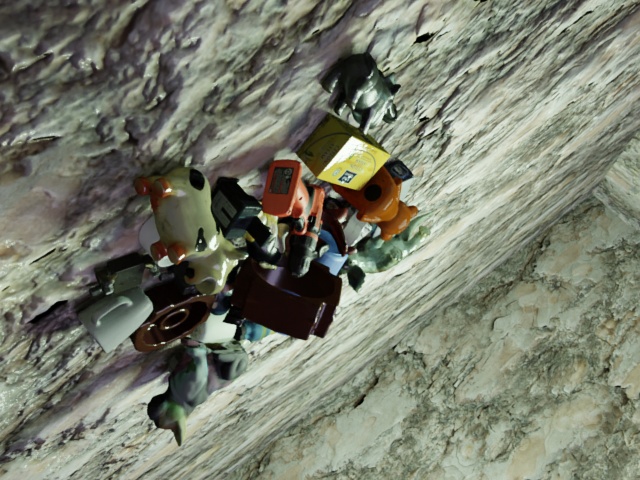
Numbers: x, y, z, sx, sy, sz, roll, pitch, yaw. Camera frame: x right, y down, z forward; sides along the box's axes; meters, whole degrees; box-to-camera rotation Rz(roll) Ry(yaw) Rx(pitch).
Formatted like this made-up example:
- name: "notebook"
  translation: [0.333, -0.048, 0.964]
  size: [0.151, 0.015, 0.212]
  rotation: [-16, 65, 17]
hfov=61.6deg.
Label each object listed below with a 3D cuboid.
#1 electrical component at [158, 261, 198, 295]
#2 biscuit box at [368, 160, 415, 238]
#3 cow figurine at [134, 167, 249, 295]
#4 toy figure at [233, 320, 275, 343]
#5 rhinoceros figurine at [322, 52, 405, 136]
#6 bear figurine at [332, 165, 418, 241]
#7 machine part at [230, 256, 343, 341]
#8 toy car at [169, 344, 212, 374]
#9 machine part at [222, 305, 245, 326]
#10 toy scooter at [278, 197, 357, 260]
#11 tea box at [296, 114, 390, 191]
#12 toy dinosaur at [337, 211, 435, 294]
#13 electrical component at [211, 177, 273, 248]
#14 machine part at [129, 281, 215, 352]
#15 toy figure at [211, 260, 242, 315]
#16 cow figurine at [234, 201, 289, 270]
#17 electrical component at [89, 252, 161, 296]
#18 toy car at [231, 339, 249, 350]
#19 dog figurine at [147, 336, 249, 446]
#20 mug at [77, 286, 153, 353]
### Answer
- name: "electrical component"
  translation: [-0.239, 0.069, 0.961]
  size: [0.094, 0.063, 0.021]
  rotation: [-13, 146, -45]
- name: "biscuit box"
  translation: [0.155, -0.094, 1.264]
  size: [0.063, 0.059, 0.202]
  rotation: [-24, 153, -29]
- name: "cow figurine"
  translation: [-0.181, -0.011, 0.787]
  size: [0.127, 0.086, 0.194]
  rotation: [-26, 112, -42]
- name: "toy figure"
  translation: [-0.137, 0.202, 1.323]
  size: [0.180, 0.089, 0.082]
  rotation: [-19, 168, -45]
- name: "rhinoceros figurine"
  translation: [0.079, -0.238, 0.883]
  size: [0.112, 0.073, 0.190]
  rotation: [-53, 154, 3]
- name: "bear figurine"
  translation: [0.128, -0.085, 1.145]
  size: [0.120, 0.132, 0.195]
  rotation: [-43, 157, 8]
- name: "machine part"
  translation: [-0.063, 0.101, 1.054]
  size: [0.201, 0.201, 0.087]
  rotation: [-73, -178, -70]
- name: "toy car"
  translation: [-0.291, 0.290, 1.243]
  size: [0.161, 0.109, 0.102]
  rotation: [-48, 138, -3]
- name: "machine part"
  translation: [-0.159, 0.132, 1.113]
  size: [0.084, 0.039, 0.139]
  rotation: [-51, -173, 17]
- name: "toy scooter"
  translation: [-0.002, -0.003, 1.096]
  size: [0.184, 0.135, 0.075]
  rotation: [-29, 157, -21]
- name: "tea box"
  translation: [0.047, -0.155, 0.980]
  size: [0.098, 0.068, 0.169]
  rotation: [-49, 156, 20]
- name: "toy dinosaur"
  translation: [0.175, 0.029, 1.458]
  size: [0.405, 0.131, 0.192]
  rotation: [-18, 162, -49]
- name: "electrical component"
  translation: [-0.131, -0.036, 0.863]
  size: [0.075, 0.119, 0.047]
  rotation: [-49, 156, 26]
- name: "machine part"
  translation: [-0.288, 0.140, 1.028]
  size: [0.179, 0.056, 0.179]
  rotation: [-32, 157, -15]
- name: "toy figure"
  translation: [-0.195, 0.092, 1.077]
  size: [0.058, 0.064, 0.154]
  rotation: [9, 134, -12]
- name: "cow figurine"
  translation: [-0.110, -0.007, 0.958]
  size: [0.068, 0.098, 0.167]
  rotation: [0, 162, 15]
- name: "electrical component"
  translation: [-0.310, 0.057, 0.857]
  size: [0.102, 0.045, 0.078]
  rotation: [-17, 147, -42]
- name: "toy car"
  translation: [-0.270, 0.307, 1.360]
  size: [0.202, 0.056, 0.073]
  rotation: [-31, 162, -17]
- name: "dog figurine"
  translation: [-0.263, 0.325, 1.158]
  size: [0.191, 0.109, 0.219]
  rotation: [13, 93, -29]
- name: "mug"
  translation: [-0.337, 0.119, 0.894]
  size: [0.107, 0.081, 0.109]
  rotation: [-38, 162, -28]
